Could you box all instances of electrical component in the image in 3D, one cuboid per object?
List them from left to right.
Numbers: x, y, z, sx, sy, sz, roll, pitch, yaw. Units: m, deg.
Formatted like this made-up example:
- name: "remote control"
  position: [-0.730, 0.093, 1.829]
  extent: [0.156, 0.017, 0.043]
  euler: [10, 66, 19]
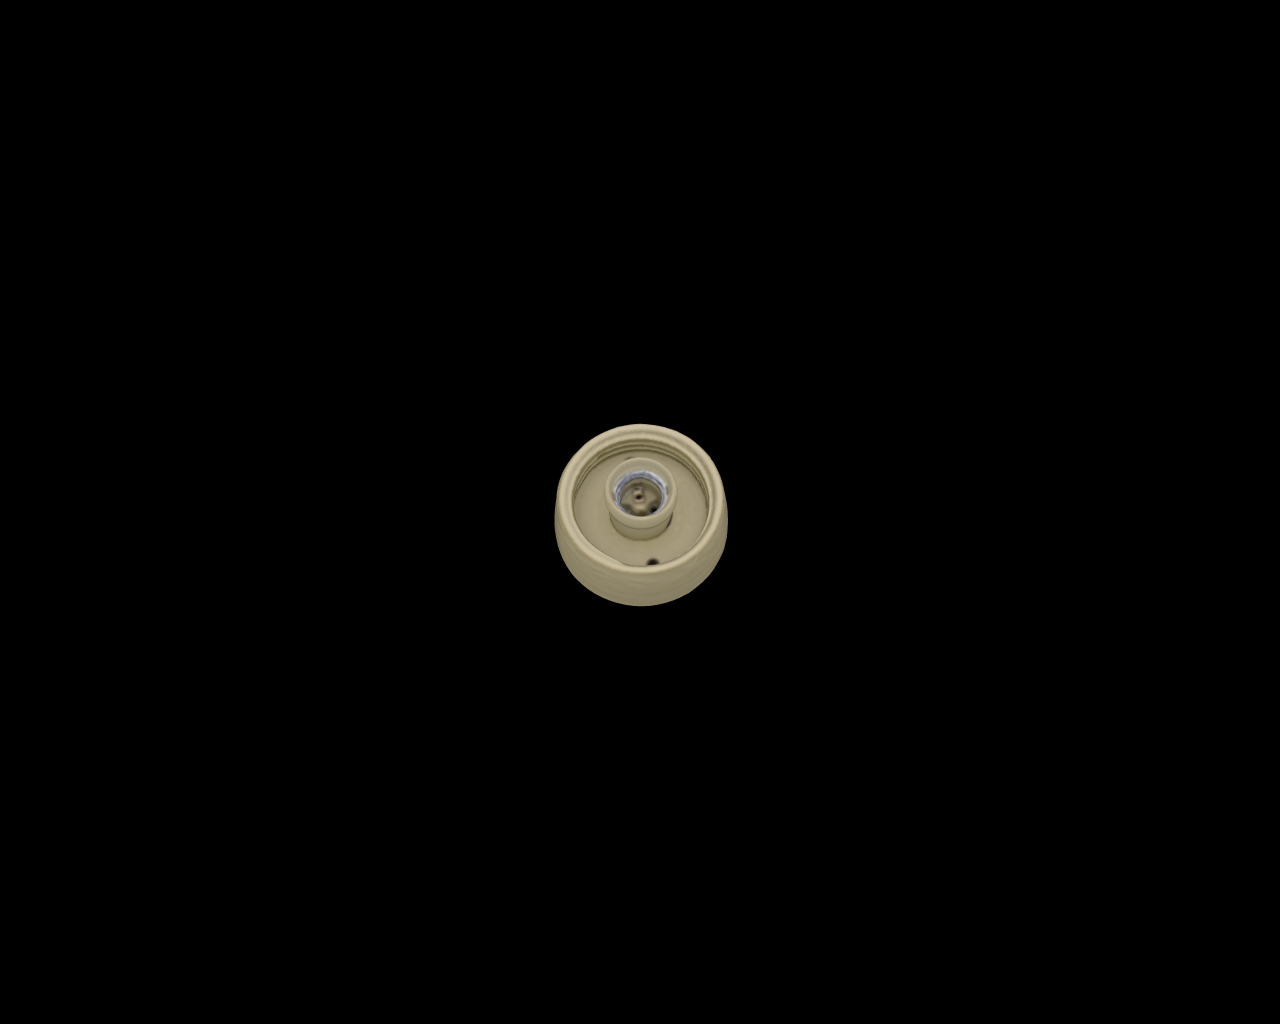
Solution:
- name: "electrical component"
  position: [0.001, -0.003, 0.650]
  extent: [0.108, 0.108, 0.060]
  euler: [0, -23, 0]
